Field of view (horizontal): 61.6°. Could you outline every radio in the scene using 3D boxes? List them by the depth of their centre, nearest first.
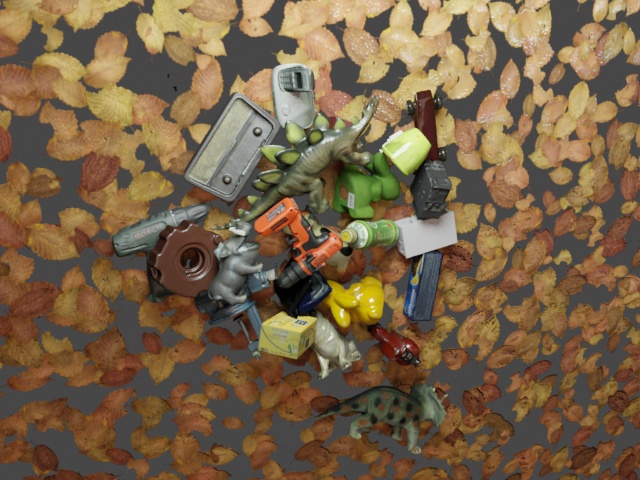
[{"bbox_3d":[-0.199,-0.208,1.225,0.131,0.073,0.229,31,98,-22],"label":"radio"}]

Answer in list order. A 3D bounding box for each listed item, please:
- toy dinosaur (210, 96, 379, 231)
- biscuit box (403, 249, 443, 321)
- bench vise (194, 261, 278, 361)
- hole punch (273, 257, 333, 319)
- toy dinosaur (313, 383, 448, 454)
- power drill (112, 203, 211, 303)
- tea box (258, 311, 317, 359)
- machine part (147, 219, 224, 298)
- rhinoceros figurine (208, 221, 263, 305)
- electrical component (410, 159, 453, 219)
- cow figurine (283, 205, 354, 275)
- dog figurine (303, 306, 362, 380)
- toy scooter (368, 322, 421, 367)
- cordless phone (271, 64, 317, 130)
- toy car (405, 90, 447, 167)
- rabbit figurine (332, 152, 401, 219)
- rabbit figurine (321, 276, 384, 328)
[{"bbox_3d":[-0.046,-0.156,1.217,0.471,0.105,0.198,-46,130,10],"label":"toy dinosaur"},{"bbox_3d":[0.282,0.123,1.477,0.063,0.059,0.202,3,105,-19],"label":"biscuit box"},{"bbox_3d":[-0.180,0.170,1.314,0.224,0.129,0.240,-23,94,0],"label":"bench vise"},{"bbox_3d":[-0.044,0.119,1.349,0.092,0.142,0.115,16,117,-46],"label":"hole punch"},{"bbox_3d":[0.198,0.482,1.540,0.405,0.131,0.192,18,89,-16],"label":"toy dinosaur"},{"bbox_3d":[-0.350,0.034,1.254,0.232,0.086,0.207,-15,115,-20],"label":"power drill"},{"bbox_3d":[-0.074,0.224,1.285,0.098,0.169,0.068,9,94,10],"label":"tea box"},{"bbox_3d":[-0.296,0.045,1.215,0.179,0.056,0.179,-8,104,-32],"label":"machine part"},{"bbox_3d":[-0.191,0.052,1.208,0.112,0.073,0.190,20,94,-16],"label":"rhinoceros figurine"},{"bbox_3d":[0.276,-0.119,1.359,0.058,0.115,0.134,6,133,-12],"label":"electrical component"},{"bbox_3d":[-0.003,-0.004,1.342,0.195,0.086,0.127,22,104,-20],"label":"cow figurine"},{"bbox_3d":[0.020,0.252,1.435,0.121,0.172,0.190,-27,81,10],"label":"dog figurine"},{"bbox_3d":[0.217,0.299,1.473,0.183,0.135,0.075,36,93,-24],"label":"toy scooter"},{"bbox_3d":[-0.040,-0.312,1.181,0.089,0.184,0.146,-11,109,-18],"label":"cordless phone"},{"bbox_3d":[0.266,-0.275,1.353,0.089,0.053,0.201,-13,114,-1],"label":"toy car"},{"bbox_3d":[0.125,-0.139,1.340,0.170,0.121,0.159,-11,104,-32],"label":"rabbit figurine"},{"bbox_3d":[0.072,0.163,1.395,0.173,0.162,0.121,21,113,-3],"label":"rabbit figurine"}]
